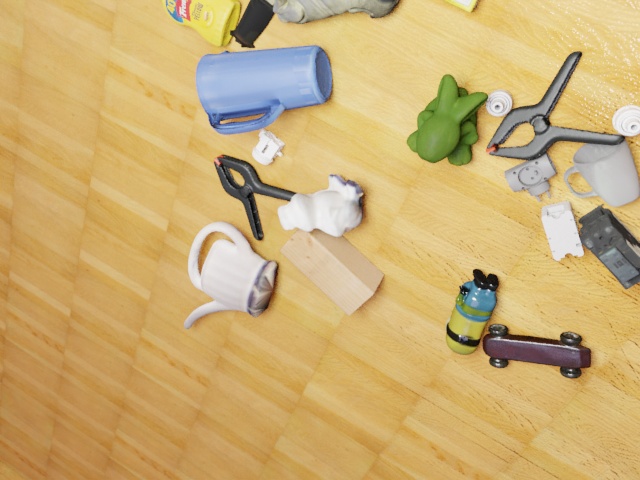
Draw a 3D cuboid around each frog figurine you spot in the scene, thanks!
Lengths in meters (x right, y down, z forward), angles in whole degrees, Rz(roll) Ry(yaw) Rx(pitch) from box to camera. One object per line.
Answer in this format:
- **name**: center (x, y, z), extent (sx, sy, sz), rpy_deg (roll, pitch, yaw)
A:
- **frog figurine**: center (0.003, -0.052, 1.037), extent (0.139, 0.160, 0.120), rpy_deg (44, 164, 38)

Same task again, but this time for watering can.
- **watering can**: center (-0.224, 0.118, 1.248), extent (0.225, 0.106, 0.340), rpy_deg (24, 120, 11)
